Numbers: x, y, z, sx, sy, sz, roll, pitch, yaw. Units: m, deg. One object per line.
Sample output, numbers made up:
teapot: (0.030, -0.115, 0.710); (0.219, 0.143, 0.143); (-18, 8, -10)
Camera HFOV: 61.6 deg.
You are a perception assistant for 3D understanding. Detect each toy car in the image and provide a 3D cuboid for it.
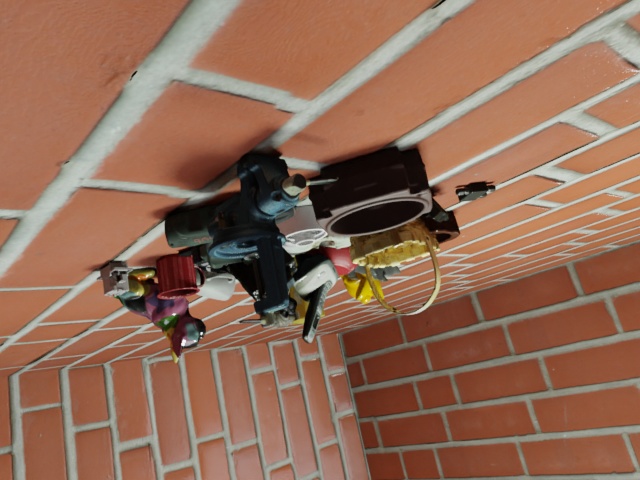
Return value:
toy car: (-0.002, -0.004, 1.185); (0.202, 0.056, 0.073); (-10, 165, -11)

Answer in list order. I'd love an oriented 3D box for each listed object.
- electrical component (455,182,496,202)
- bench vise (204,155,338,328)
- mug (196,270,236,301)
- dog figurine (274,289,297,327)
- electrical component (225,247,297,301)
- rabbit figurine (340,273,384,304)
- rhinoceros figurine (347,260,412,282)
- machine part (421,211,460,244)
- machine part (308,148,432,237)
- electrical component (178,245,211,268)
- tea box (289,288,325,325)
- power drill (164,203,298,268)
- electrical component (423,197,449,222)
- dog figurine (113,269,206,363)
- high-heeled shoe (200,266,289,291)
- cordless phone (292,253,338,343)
electrical component: (0.327, -0.101, 1.156); (0.094, 0.021, 0.063); (-8, 165, -18)
bench vise: (-0.082, 0.005, 0.795); (0.224, 0.240, 0.129); (-21, 164, 34)
mug: (-0.268, 0.103, 1.324); (0.107, 0.081, 0.110); (11, 159, -37)
dog figurine: (-0.104, 0.123, 1.313); (0.121, 0.190, 0.172); (-16, 166, 13)
electrical component: (-0.114, 0.059, 1.105); (0.115, 0.134, 0.058); (-43, 155, -14)
rabbit figurine: (0.126, 0.100, 1.542); (0.122, 0.162, 0.173); (4, 144, -12)
rhinoceros figurine: (0.154, 0.056, 1.441); (0.190, 0.112, 0.073); (-3, 179, -2)
machine part: (0.253, -0.020, 1.333); (0.179, 0.056, 0.179); (-10, 165, -3)
machine part: (0.092, -0.074, 0.947); (0.201, 0.087, 0.201); (-15, 166, 10)
electrical component: (-0.241, 0.030, 1.140); (0.119, 0.048, 0.074); (-17, 164, 12)
tea box: (-0.056, 0.131, 1.418); (0.068, 0.169, 0.098); (4, 160, -43)
power drill: (-0.158, -0.011, 0.992); (0.232, 0.086, 0.207); (-9, 169, -7)
electrical component: (0.225, -0.066, 1.125); (0.045, 0.078, 0.102); (-44, 160, 17)
dog figurine: (-0.370, 0.176, 1.246); (0.191, 0.219, 0.108); (-6, 160, -25)
high-heeled shoe: (-0.174, 0.094, 1.204); (0.249, 0.145, 0.086); (-12, 169, 33)
cordless phone: (-0.024, 0.133, 1.222); (0.089, 0.184, 0.146); (7, 157, 16)
